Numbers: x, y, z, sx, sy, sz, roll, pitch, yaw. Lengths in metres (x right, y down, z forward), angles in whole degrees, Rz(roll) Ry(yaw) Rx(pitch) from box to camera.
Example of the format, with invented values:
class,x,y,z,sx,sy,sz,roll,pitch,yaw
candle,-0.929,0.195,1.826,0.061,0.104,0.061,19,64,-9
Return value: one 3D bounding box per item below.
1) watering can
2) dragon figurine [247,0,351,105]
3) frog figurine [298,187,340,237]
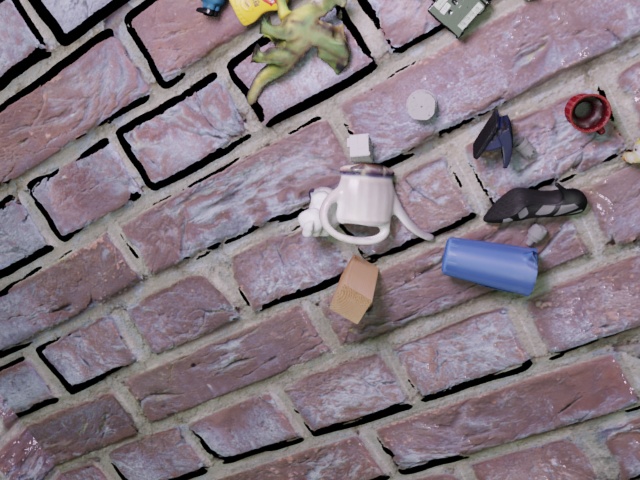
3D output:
class,x,y,z,sx,sy,sz,roll,pitch,yaw
watering can,0.165,-0.097,1.427,0.348,0.104,0.224,2,94,-18
dragon figurine,-0.042,-0.491,1.333,0.242,0.125,0.401,16,137,-7
frog figurine,0.004,-0.073,1.442,0.123,0.162,0.135,7,111,7
